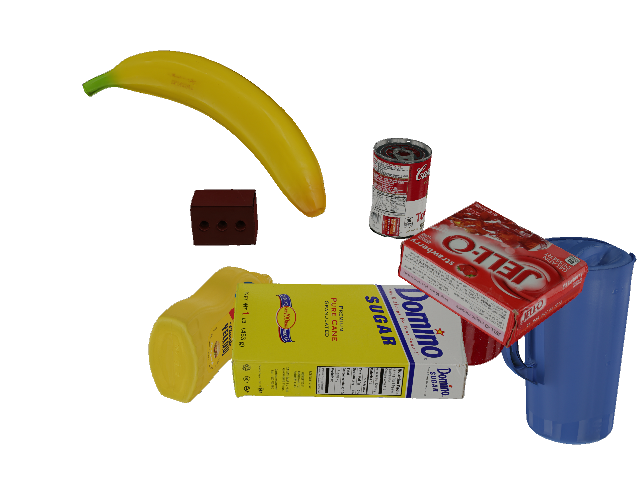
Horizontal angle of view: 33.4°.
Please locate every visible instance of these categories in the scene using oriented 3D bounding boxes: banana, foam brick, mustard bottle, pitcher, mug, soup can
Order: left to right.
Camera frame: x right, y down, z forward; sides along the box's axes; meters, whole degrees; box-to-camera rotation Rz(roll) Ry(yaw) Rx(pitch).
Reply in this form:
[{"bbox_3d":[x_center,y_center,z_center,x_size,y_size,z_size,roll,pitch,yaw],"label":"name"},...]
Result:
[{"bbox_3d":[-0.102,0.081,1.101,0.058,0.096,0.191,12,28,23],"label":"mustard bottle"},{"bbox_3d":[-0.070,-0.087,0.763,0.198,0.069,0.037,28,-9,11],"label":"banana"},{"bbox_3d":[-0.116,-0.028,1.291,0.078,0.053,0.051,-1,28,2],"label":"foam brick"},{"bbox_3d":[0.093,-0.061,1.258,0.068,0.102,0.068,2,27,-1],"label":"soup can"},{"bbox_3d":[0.136,0.057,1.025,0.093,0.081,0.117,-9,40,-9],"label":"mug"},{"bbox_3d":[0.304,0.125,1.320,0.149,0.243,0.144,5,18,19],"label":"pitcher"}]

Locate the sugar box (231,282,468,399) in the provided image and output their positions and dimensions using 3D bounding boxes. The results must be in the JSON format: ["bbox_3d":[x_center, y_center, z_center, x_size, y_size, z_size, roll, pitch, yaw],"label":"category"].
[{"bbox_3d":[0.021,0.076,0.829,0.176,0.048,0.093,-2,39,0],"label":"sugar box"}]

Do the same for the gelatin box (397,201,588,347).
[{"bbox_3d":[0.104,0.017,0.646,0.073,0.030,0.089,-27,46,-37],"label":"gelatin box"}]
